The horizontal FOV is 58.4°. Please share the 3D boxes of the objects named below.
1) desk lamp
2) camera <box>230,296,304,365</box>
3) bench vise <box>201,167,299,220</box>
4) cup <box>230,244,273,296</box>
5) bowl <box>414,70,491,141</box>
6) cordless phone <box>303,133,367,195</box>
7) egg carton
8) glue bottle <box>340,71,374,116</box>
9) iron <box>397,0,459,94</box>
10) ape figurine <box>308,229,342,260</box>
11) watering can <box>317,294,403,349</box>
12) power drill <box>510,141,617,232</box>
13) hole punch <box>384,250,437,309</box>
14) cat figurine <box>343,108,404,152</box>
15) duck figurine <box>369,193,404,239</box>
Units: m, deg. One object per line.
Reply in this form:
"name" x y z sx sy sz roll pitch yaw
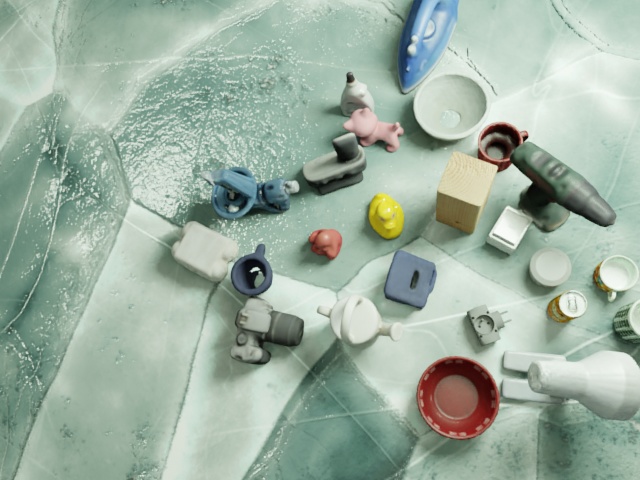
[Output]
"desk lamp" 0.453 0.261 1.056 0.203 0.214 0.118 3 77 11
"camera" -0.111 0.201 1.228 0.136 0.101 0.143 10 78 12
"bench vise" -0.161 -0.124 1.256 0.207 0.220 0.121 -24 73 4
"cup" -0.137 0.071 1.269 0.091 0.095 0.118 14 79 13
"bowl" 0.295 -0.292 1.295 0.167 0.075 0.167 -2 76 9
"cordless phone" 0.025 -0.181 1.257 0.147 0.185 0.094 -23 73 4
"egg carton" -0.265 0.027 1.315 0.150 0.069 0.107 25 81 15
"glue bottle" 0.078 -0.331 1.292 0.078 0.173 0.037 6 77 12
"iron" 0.237 -0.481 1.318 0.118 0.141 0.258 18 80 14
"ape figurine" 0.012 0.005 1.261 0.076 0.092 0.077 -30 73 2
"watering can" 0.078 0.162 1.156 0.172 0.194 0.101 -7 75 8
"power drill" 0.471 -0.090 1.144 0.075 0.208 0.229 -42 73 -2
"hole punch" 0.192 0.083 1.210 0.101 0.091 0.109 15 79 13
"cat figurine" 0.121 -0.258 1.295 0.127 0.118 0.067 10 78 12
"duck figurine" 0.143 -0.060 1.258 0.077 0.086 0.104 -19 73 5
